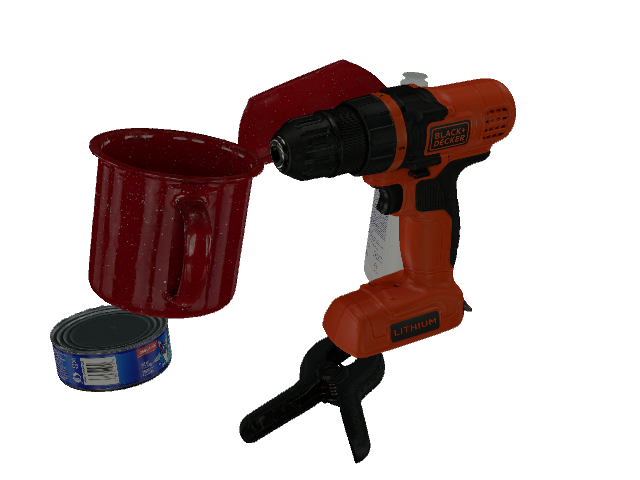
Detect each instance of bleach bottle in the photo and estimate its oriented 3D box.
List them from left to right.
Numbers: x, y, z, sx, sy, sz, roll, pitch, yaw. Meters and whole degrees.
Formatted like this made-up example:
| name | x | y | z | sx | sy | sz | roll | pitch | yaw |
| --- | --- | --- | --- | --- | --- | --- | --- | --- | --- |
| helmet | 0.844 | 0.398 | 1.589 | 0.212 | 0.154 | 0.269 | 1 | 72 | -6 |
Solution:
| name | x | y | z | sx | sy | sz | roll | pitch | yaw |
| --- | --- | --- | --- | --- | --- | --- | --- | --- | --- |
| bleach bottle | 0.098 | -0.065 | 1.222 | 0.068 | 0.251 | 0.103 | -2 | 23 | -16 |

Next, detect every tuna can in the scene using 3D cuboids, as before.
| name | x | y | z | sx | sy | sz | roll | pitch | yaw |
| --- | --- | --- | --- | --- | --- | --- | --- | --- | --- |
| tuna can | -0.153 | 0.078 | 0.784 | 0.086 | 0.034 | 0.086 | -4 | 19 | 1 |

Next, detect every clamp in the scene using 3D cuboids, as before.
| name | x | y | z | sx | sy | sz | roll | pitch | yaw |
| --- | --- | --- | --- | --- | --- | --- | --- | --- | --- |
| clamp | 0.018 | 0.136 | 0.966 | 0.120 | 0.039 | 0.171 | 17 | 43 | 27 |

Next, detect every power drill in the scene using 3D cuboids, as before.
| name | x | y | z | sx | sy | sz | roll | pitch | yaw |
| --- | --- | --- | --- | --- | --- | --- | --- | --- | --- |
| power drill | 0.046 | -0.014 | 0.728 | 0.184 | 0.188 | 0.057 | -14 | 35 | -28 |

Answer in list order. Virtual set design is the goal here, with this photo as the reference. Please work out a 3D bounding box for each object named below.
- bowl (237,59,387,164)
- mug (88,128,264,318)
| name | x | y | z | sx | sy | sz | roll | pitch | yaw |
| --- | --- | --- | --- | --- | --- | --- | --- | --- | --- |
| bowl | -0.011 | -0.117 | 0.940 | 0.162 | 0.055 | 0.162 | -22 | 10 | 4 |
| mug | -0.078 | -0.005 | 0.569 | 0.093 | 0.081 | 0.117 | 1 | 21 | -23 |
